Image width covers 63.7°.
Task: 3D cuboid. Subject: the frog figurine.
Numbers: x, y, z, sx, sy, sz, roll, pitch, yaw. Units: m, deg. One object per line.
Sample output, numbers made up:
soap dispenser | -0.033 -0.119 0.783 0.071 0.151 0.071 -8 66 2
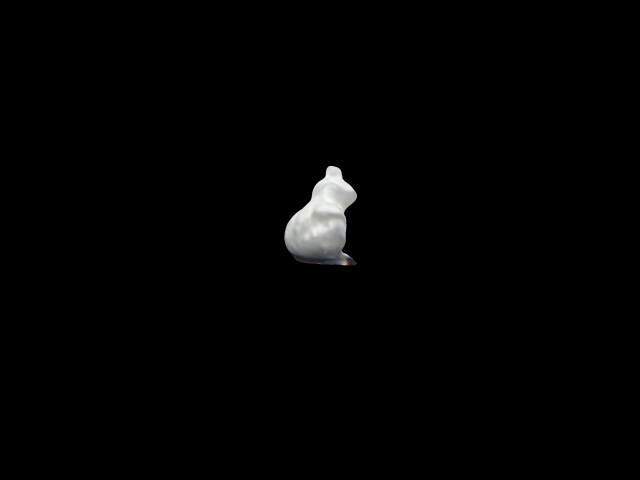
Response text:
frog figurine | 0.003 -0.043 0.850 0.123 0.159 0.138 -1 5 -7
